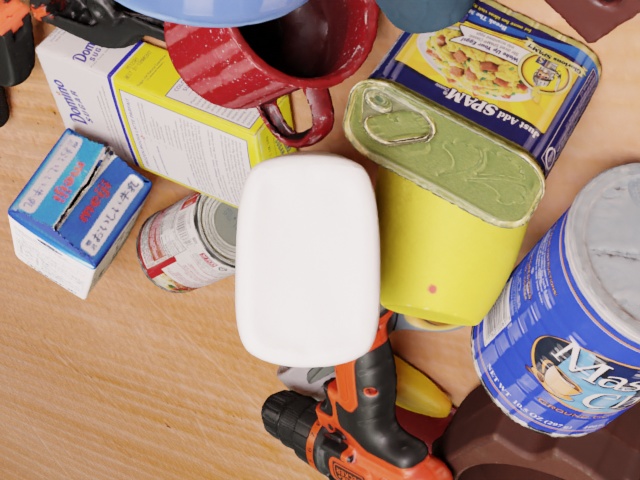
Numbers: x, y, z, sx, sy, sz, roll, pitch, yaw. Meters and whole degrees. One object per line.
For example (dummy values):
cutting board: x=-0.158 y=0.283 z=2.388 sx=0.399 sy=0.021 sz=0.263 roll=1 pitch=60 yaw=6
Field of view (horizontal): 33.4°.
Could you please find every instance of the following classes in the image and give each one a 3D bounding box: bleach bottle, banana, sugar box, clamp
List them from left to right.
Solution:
clamp: x=-0.264 y=-0.154 z=0.764 sx=0.164 sy=0.036 sz=0.210 roll=47 pitch=157 yaw=-20
clamp: x=-0.124 y=-0.157 z=0.637 sx=0.172 sy=0.039 sz=0.120 roll=11 pitch=141 yaw=36
sugar box: x=-0.100 y=-0.082 z=0.715 sx=0.176 sy=0.048 sz=0.093 roll=26 pitch=150 yaw=22
bleach bottle: x=-0.004 y=0.001 z=0.610 sx=0.068 sy=0.102 sz=0.251 roll=1 pitch=-177 yaw=1
banana: x=0.024 y=0.074 z=0.821 sx=0.070 sy=0.037 sz=0.197 roll=-7 pitch=130 yaw=52

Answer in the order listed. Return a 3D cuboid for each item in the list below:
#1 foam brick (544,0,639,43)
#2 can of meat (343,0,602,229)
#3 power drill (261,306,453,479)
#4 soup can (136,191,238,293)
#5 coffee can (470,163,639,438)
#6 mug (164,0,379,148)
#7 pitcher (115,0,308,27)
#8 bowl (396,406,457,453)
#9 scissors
foam brick: x=0.109 y=-0.130 z=0.433 sx=0.078 sy=0.051 sz=0.053 roll=40 pitch=150 yaw=-10
can of meat: x=0.076 y=-0.068 z=0.521 sx=0.102 sy=0.083 sz=0.057 roll=29 pitch=150 yaw=10
power drill: x=0.009 y=0.095 z=0.760 sx=0.185 sy=0.057 sz=0.187 roll=18 pitch=131 yaw=44
soup can: x=-0.085 y=-0.002 z=0.789 sx=0.068 sy=0.068 sz=0.102 roll=44 pitch=148 yaw=-16
coffee can: x=0.153 y=0.037 z=0.576 sx=0.103 sy=0.102 sz=0.140 roll=32 pitch=150 yaw=4
mug: x=-0.025 y=-0.104 z=0.557 sx=0.082 sy=0.093 sz=0.117 roll=-12 pitch=102 yaw=58
pitcher: x=-0.028 y=-0.188 z=0.347 sx=0.145 sy=0.149 sz=0.243 roll=31 pitch=139 yaw=16
bowl: x=0.072 y=0.186 z=0.915 sx=0.162 sy=0.055 sz=0.162 roll=25 pitch=148 yaw=17
scissors: x=0.032 y=0.047 z=0.761 sx=0.202 sy=0.016 sz=0.096 roll=-23 pitch=111 yaw=42
